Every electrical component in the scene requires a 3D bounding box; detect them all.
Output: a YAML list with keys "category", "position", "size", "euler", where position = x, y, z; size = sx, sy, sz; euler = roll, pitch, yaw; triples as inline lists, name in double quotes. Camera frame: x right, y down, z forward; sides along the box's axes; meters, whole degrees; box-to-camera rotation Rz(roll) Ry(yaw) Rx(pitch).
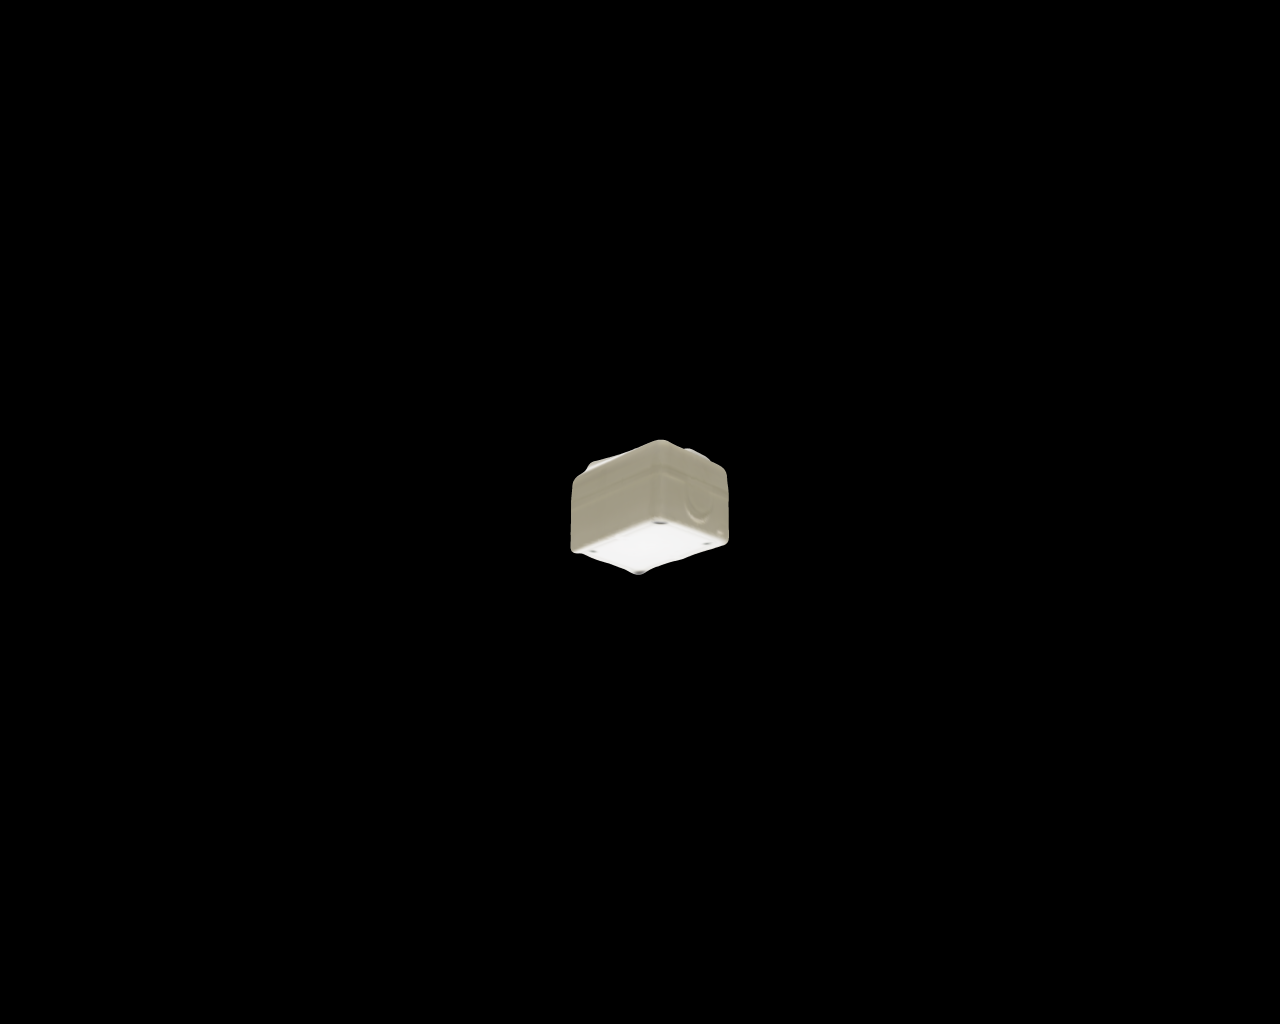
- category: "electrical component"
  position: [0.001, -0.003, 0.650]
  size: [0.062, 0.061, 0.096]
  euler: [21, -31, -40]
